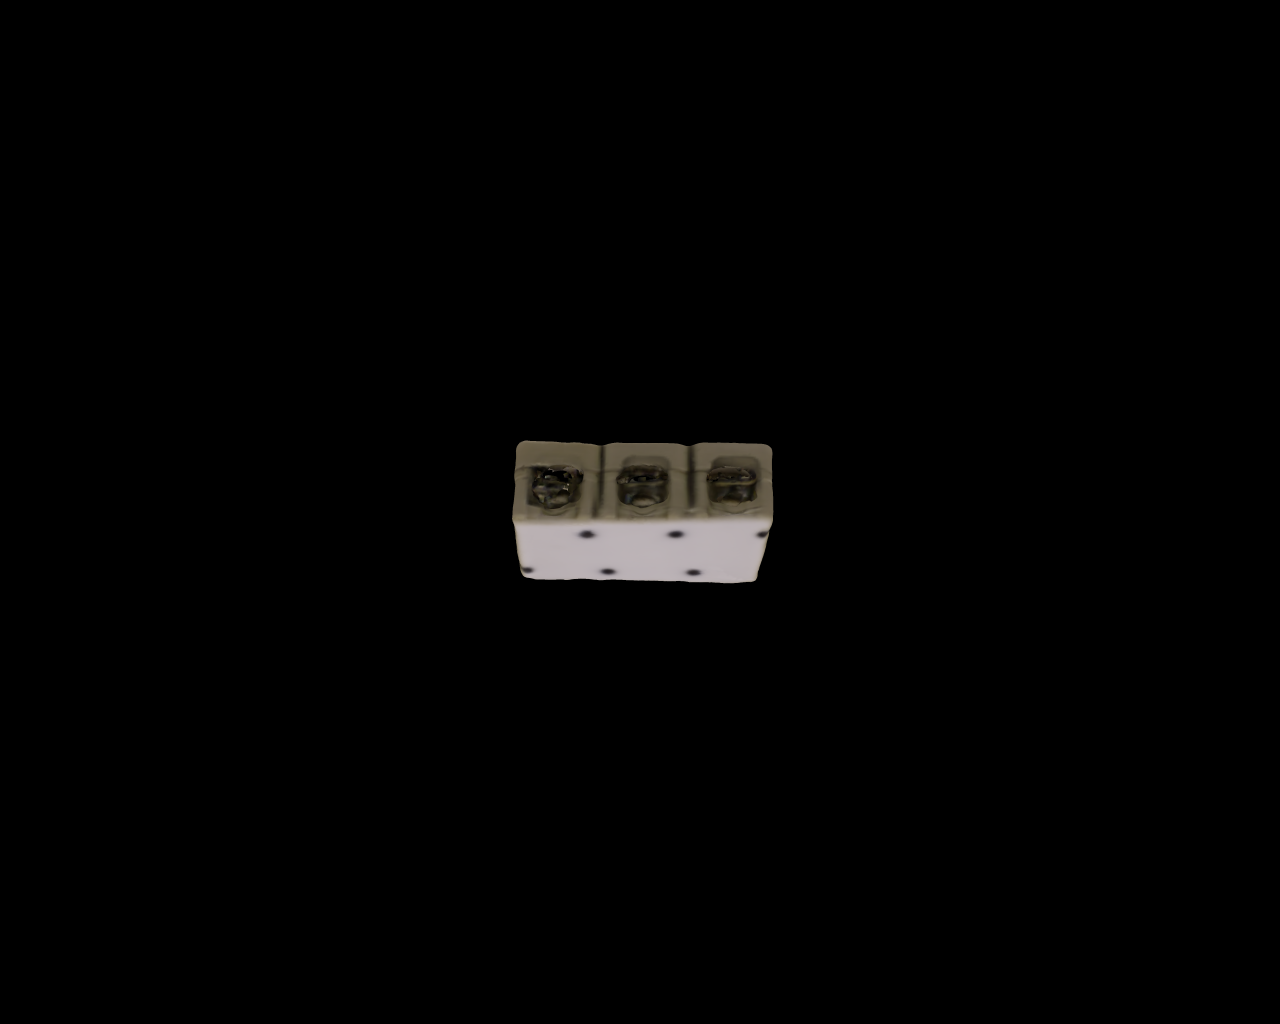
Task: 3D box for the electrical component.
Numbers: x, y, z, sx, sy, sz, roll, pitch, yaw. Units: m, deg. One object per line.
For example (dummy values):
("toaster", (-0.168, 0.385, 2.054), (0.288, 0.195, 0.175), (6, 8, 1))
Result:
("electrical component", (0.001, -0.003, 0.650), (0.150, 0.062, 0.089), (1, -28, -2))
